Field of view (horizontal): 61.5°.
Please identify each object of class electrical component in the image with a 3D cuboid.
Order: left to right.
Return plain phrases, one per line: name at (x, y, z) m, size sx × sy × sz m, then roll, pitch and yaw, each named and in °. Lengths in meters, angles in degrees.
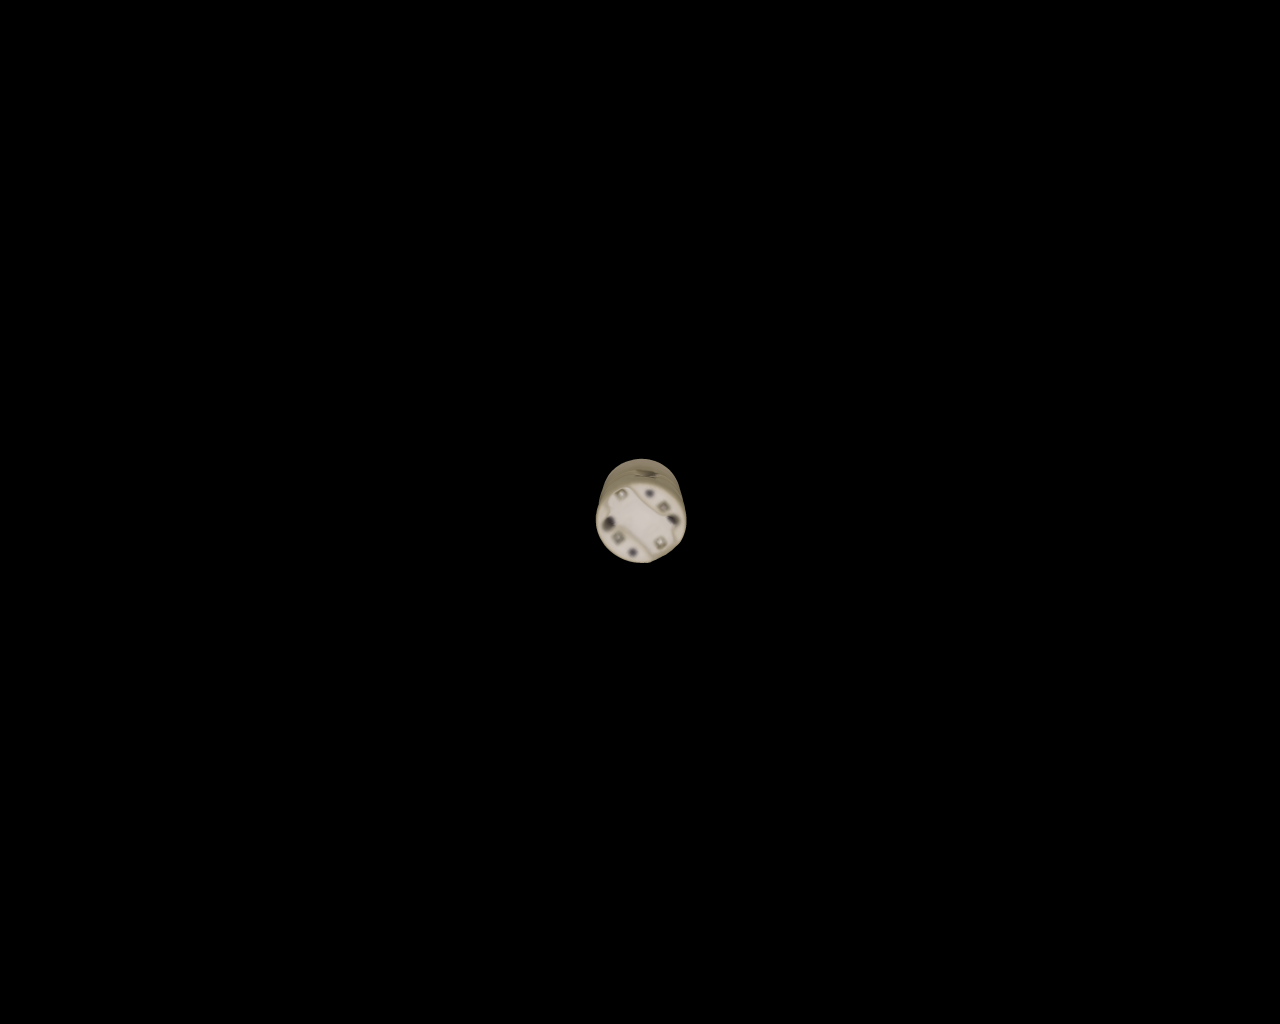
electrical component at (0.001, -0.003, 0.650) m, size 0.055 × 0.055 × 0.047 m, roll 0°, pitch 24°, yaw 0°
